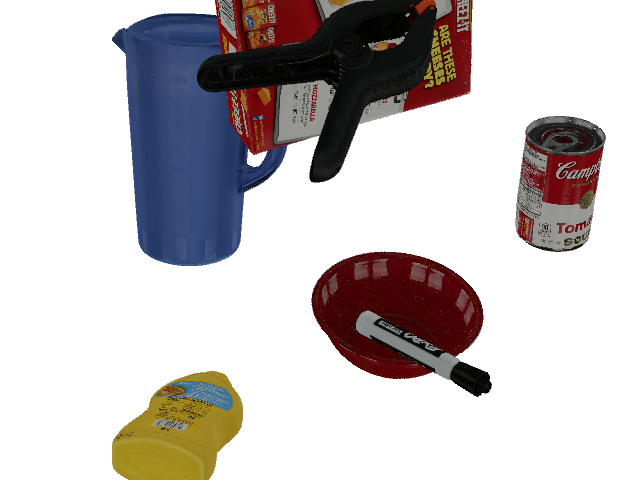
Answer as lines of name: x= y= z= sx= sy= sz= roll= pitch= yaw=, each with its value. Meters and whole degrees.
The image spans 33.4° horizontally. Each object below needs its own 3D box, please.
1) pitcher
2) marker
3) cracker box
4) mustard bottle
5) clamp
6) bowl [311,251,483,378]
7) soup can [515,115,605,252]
pitcher: x=-0.121 y=-0.100 z=1.078 sx=0.144 sy=0.243 sz=0.149 roll=-11 pitch=28 yaw=-28
marker: x=0.075 y=0.083 z=0.783 sx=0.121 sy=0.020 sz=0.020 roll=26 pitch=17 yaw=40
cracker box: x=0.021 y=-0.183 z=0.912 sx=0.213 sy=0.164 sz=0.072 roll=-18 pitch=40 yaw=-16
mustard bottle: x=-0.131 y=0.181 z=1.080 sx=0.096 sy=0.058 sz=0.191 roll=7 pitch=20 yaw=12
clamp: x=0.020 y=-0.105 z=0.695 sx=0.171 sy=0.120 sz=0.039 roll=-29 pitch=-24 yaw=-20
bowl: x=0.070 y=0.080 z=1.014 sx=0.162 sy=0.055 sz=0.162 roll=3 pitch=38 yaw=-2
soup can: x=0.210 y=-0.050 z=0.945 sx=0.068 sy=0.102 sz=0.068 roll=0 pitch=33 yaw=0
